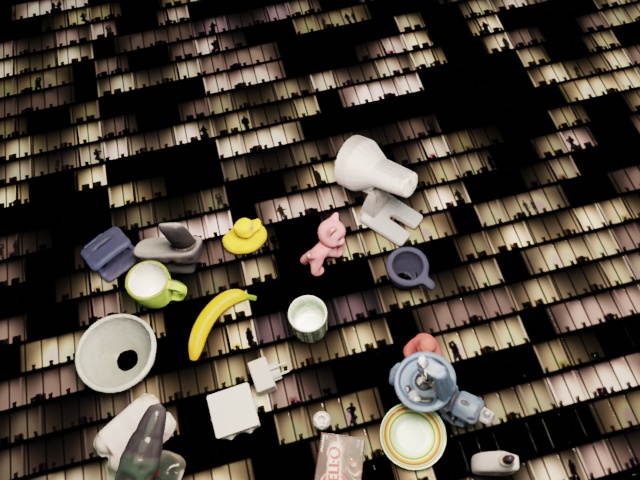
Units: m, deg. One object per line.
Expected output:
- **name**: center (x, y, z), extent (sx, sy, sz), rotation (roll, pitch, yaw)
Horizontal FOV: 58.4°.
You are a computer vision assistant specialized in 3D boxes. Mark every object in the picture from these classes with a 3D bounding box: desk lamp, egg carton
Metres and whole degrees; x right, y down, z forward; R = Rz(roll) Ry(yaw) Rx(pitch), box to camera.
- **desk lamp**: center (0.137, -0.117, 1.287), extent (0.203, 0.214, 0.118), rotation (33, 70, 16)
- **egg carton**: center (-0.368, 0.388, 1.143), extent (0.107, 0.069, 0.150), rotation (42, 72, 19)

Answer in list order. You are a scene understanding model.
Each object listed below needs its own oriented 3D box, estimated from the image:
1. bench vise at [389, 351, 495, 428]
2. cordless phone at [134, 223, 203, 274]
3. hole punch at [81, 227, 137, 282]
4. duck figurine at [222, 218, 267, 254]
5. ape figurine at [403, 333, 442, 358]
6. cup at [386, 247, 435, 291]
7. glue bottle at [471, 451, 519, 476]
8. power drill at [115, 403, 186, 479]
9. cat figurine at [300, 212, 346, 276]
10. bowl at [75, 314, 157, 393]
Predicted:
- **bench vise**: center (0.239, 0.274, 1.095), extent (0.207, 0.220, 0.121), rotation (10, 65, 7)
- **cordless phone**: center (-0.344, 0.001, 1.261), extent (0.147, 0.185, 0.094), rotation (-5, 64, 0)
- **hole punch**: center (-0.486, 0.026, 1.306), extent (0.109, 0.091, 0.101), rotation (-41, 70, -16)
- **duck figurine**: center (-0.177, -0.017, 1.320), extent (0.104, 0.086, 0.077), rotation (-21, 66, -8)
- **ape figurine**: center (0.217, 0.226, 1.189), extent (0.077, 0.092, 0.076), rotation (25, 68, 13)
- **cup**: center (0.199, 0.081, 1.257), extent (0.117, 0.095, 0.092), rotation (38, 71, 18)
- **glue bottle**: center (0.331, 0.410, 1.054), extent (0.078, 0.173, 0.037), rotation (3, 65, 3)
- **power drill**: center (-0.315, 0.426, 1.046), extent (0.075, 0.208, 0.230), rotation (14, 66, 9)
- **cat figurine**: center (0.012, 0.005, 1.286), extent (0.067, 0.118, 0.128), rotation (39, 72, 18)
- **bowl**: center (-0.420, 0.245, 1.209), extent (0.167, 0.075, 0.167), rotation (-1, 65, 2)
